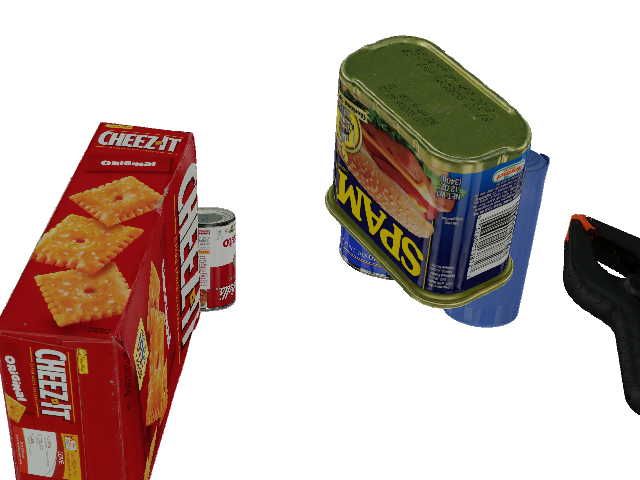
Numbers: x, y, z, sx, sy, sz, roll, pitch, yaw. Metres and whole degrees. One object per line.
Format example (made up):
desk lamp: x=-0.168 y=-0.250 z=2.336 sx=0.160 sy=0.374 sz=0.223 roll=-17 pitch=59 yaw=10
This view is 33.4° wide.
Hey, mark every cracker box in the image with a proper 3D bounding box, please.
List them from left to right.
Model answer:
cracker box: x=-0.124 y=0.051 z=0.648 sx=0.072 sy=0.164 sz=0.213 roll=6 pitch=35 yaw=3

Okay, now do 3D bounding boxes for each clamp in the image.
clamp: x=0.230 y=0.044 z=0.729 sx=0.120 sy=0.039 sz=0.171 roll=-3 pitch=45 yaw=-19

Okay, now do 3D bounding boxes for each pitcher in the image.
pitcher: x=0.220 y=-0.007 z=1.445 sx=0.149 sy=0.243 sz=0.145 roll=5 pitch=23 yaw=3

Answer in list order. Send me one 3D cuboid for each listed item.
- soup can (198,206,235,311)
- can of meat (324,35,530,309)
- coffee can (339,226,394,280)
soup can: x=-0.129 y=0.020 z=1.193 sx=0.068 sy=0.102 sz=0.068 roll=2 pitch=18 yaw=-1
can of meat: x=0.048 y=-0.034 z=0.492 sx=0.057 sy=0.084 sz=0.102 roll=-23 pitch=49 yaw=-24
coffee can: x=0.069 y=-0.052 z=0.896 sx=0.103 sy=0.140 sz=0.103 roll=1 pitch=28 yaw=-1
